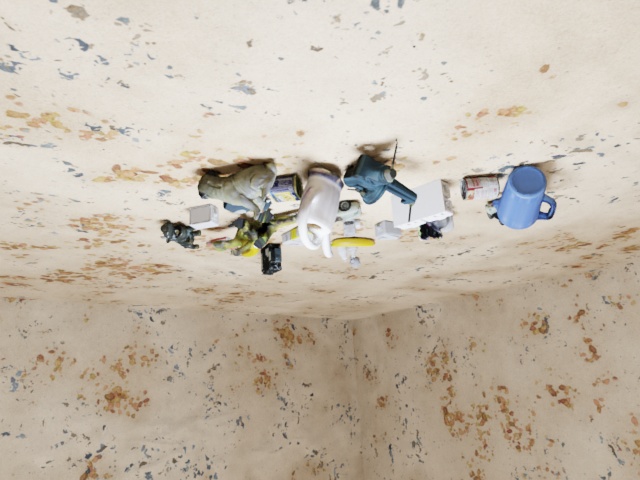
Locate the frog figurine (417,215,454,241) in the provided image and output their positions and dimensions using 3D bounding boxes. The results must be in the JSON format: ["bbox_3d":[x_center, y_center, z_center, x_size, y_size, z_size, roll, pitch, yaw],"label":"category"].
[{"bbox_3d":[0.422,-0.071,1.841,0.162,0.123,0.135,-35,173,-36],"label":"frog figurine"}]

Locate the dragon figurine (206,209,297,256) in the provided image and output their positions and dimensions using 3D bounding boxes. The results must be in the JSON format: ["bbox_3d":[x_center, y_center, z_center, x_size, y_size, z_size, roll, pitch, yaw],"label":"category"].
[{"bbox_3d":[-0.205,-0.035,1.825,0.411,0.122,0.242,-17,-179,-3],"label":"dragon figurine"}]

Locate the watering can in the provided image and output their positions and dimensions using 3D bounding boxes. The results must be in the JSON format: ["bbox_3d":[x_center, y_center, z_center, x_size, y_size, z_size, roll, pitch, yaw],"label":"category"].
[{"bbox_3d":[0.005,-0.075,1.489,0.104,0.227,0.343,11,168,17],"label":"watering can"}]
